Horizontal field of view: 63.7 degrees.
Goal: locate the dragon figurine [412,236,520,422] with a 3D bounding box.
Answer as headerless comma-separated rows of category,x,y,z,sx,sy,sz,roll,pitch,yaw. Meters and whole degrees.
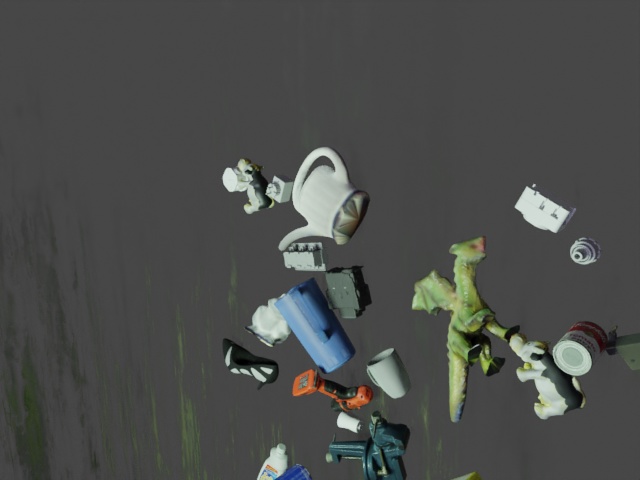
dragon figurine,0.294,0.181,1.147,0.247,0.122,0.403,48,129,48

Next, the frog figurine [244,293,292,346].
frog figurine,-0.135,0.234,1.576,0.139,0.121,0.160,26,81,46

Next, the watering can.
watering can,0.004,-0.068,1.344,0.227,0.105,0.341,39,124,31
